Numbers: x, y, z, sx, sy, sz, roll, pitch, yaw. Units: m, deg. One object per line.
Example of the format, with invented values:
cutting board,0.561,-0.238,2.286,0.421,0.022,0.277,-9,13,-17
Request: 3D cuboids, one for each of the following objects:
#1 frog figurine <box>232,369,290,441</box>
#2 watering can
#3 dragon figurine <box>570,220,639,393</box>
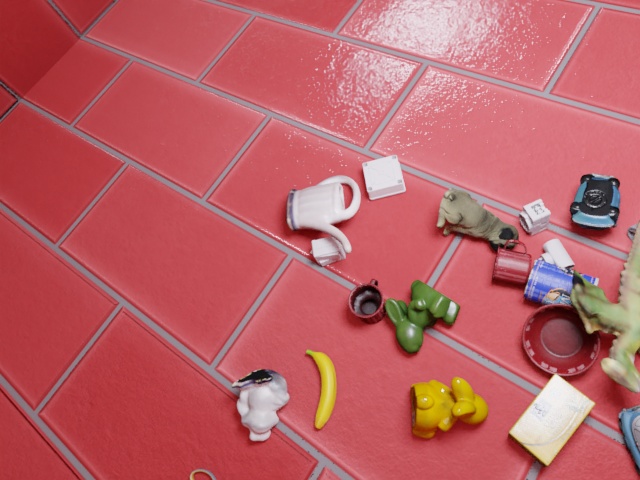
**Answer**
frog figurine,-0.141,0.415,1.300,0.137,0.123,0.159,-15,95,0
watering can,0.004,-0.074,1.475,0.224,0.102,0.356,-10,38,15
dragon figurine,0.651,0.121,1.115,0.242,0.120,0.418,12,63,-18
